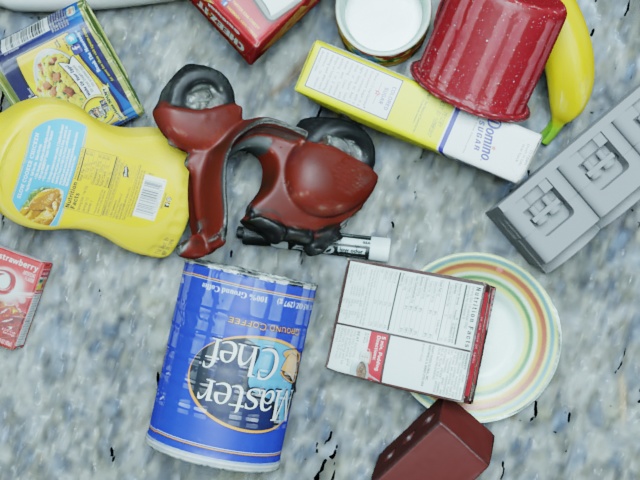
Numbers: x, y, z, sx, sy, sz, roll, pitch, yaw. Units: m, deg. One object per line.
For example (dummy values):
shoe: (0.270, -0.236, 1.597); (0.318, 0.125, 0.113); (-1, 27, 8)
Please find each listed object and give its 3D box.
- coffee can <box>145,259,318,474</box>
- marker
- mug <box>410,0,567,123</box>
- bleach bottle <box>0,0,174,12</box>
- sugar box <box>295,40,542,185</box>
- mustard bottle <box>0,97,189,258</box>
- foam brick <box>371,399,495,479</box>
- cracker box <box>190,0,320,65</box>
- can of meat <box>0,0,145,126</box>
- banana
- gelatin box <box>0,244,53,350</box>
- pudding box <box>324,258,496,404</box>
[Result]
coffee can: (-0.065, 0.091, 0.794); (0.103, 0.103, 0.140); (12, 89, 3)
marker: (-0.006, 0.001, 0.836); (0.121, 0.020, 0.020); (7, 89, 3)
mug: (0.116, -0.147, 0.756); (0.093, 0.117, 0.082); (6, 121, -26)
bleach bottle: (-0.211, -0.217, 0.833); (0.251, 0.068, 0.102); (-9, 90, 5)
sugar box: (0.073, -0.093, 0.796); (0.176, 0.093, 0.048); (26, 97, 4)
mustard bottle: (-0.188, -0.052, 0.785); (0.191, 0.058, 0.096); (14, 103, -27)
foam brick: (0.084, 0.164, 0.798); (0.051, 0.053, 0.078); (43, 108, -1)
cracker box: (-0.029, -0.259, 0.762); (0.213, 0.072, 0.164); (-45, 94, -8)
can of meat: (-0.194, -0.122, 0.816); (0.084, 0.057, 0.102); (-27, 121, -1)
banana: (0.157, -0.167, 0.791); (0.070, 0.037, 0.198); (-19, 101, 31)
gelatin box: (-0.267, 0.038, 0.843); (0.089, 0.030, 0.073); (20, 89, 3)
pudding box: (0.067, 0.067, 0.794); (0.114, 0.039, 0.090); (11, 85, 21)
